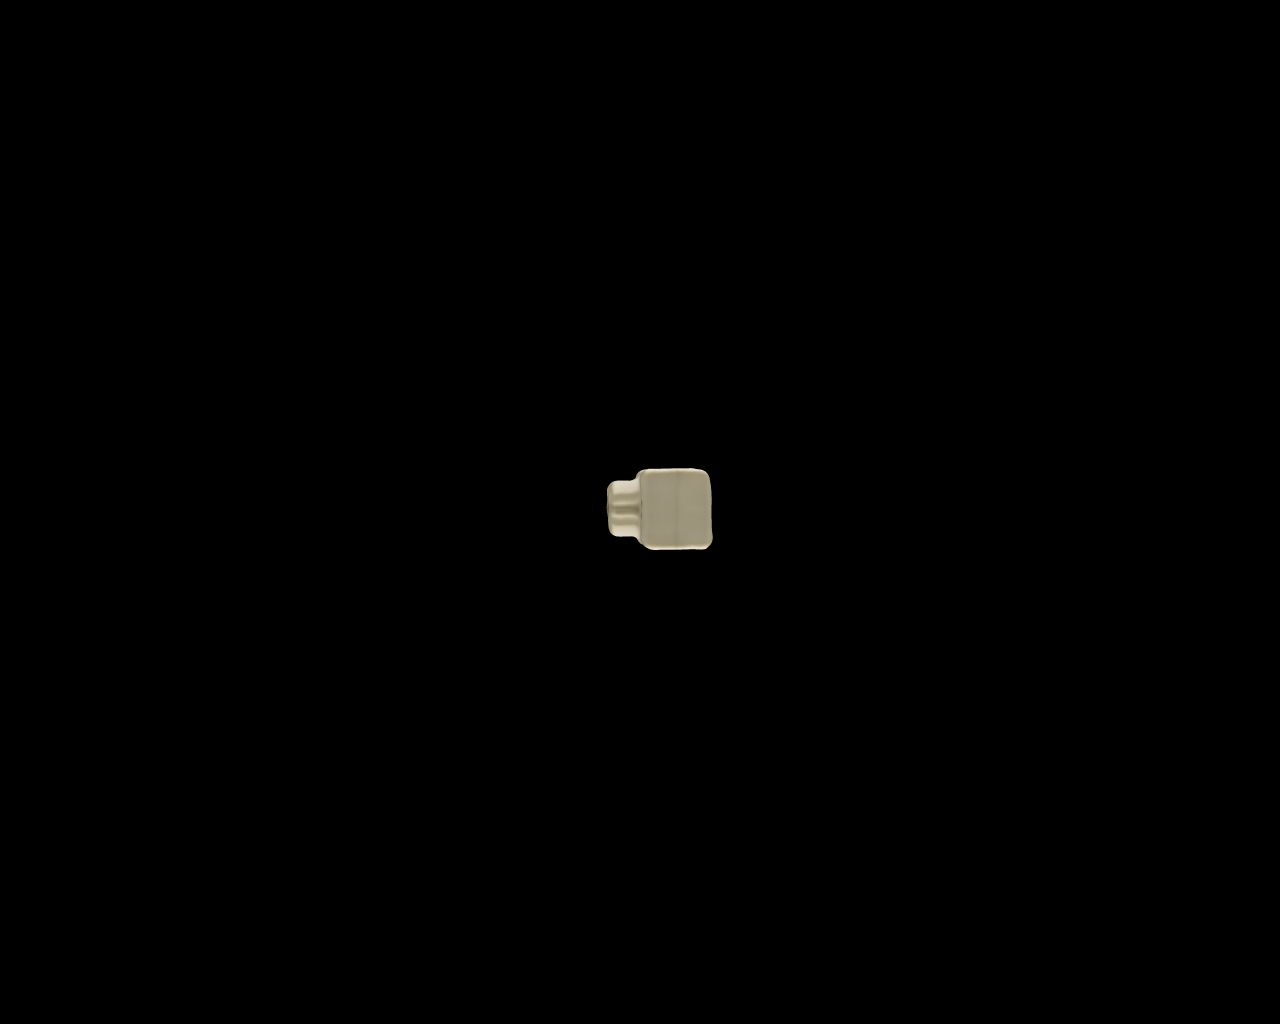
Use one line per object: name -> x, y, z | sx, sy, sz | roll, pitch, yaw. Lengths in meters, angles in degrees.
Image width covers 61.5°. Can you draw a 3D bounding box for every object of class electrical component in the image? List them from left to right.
electrical component -> 0.001, -0.003, 0.650 | 0.077, 0.047, 0.066 | 0, 2, -4
